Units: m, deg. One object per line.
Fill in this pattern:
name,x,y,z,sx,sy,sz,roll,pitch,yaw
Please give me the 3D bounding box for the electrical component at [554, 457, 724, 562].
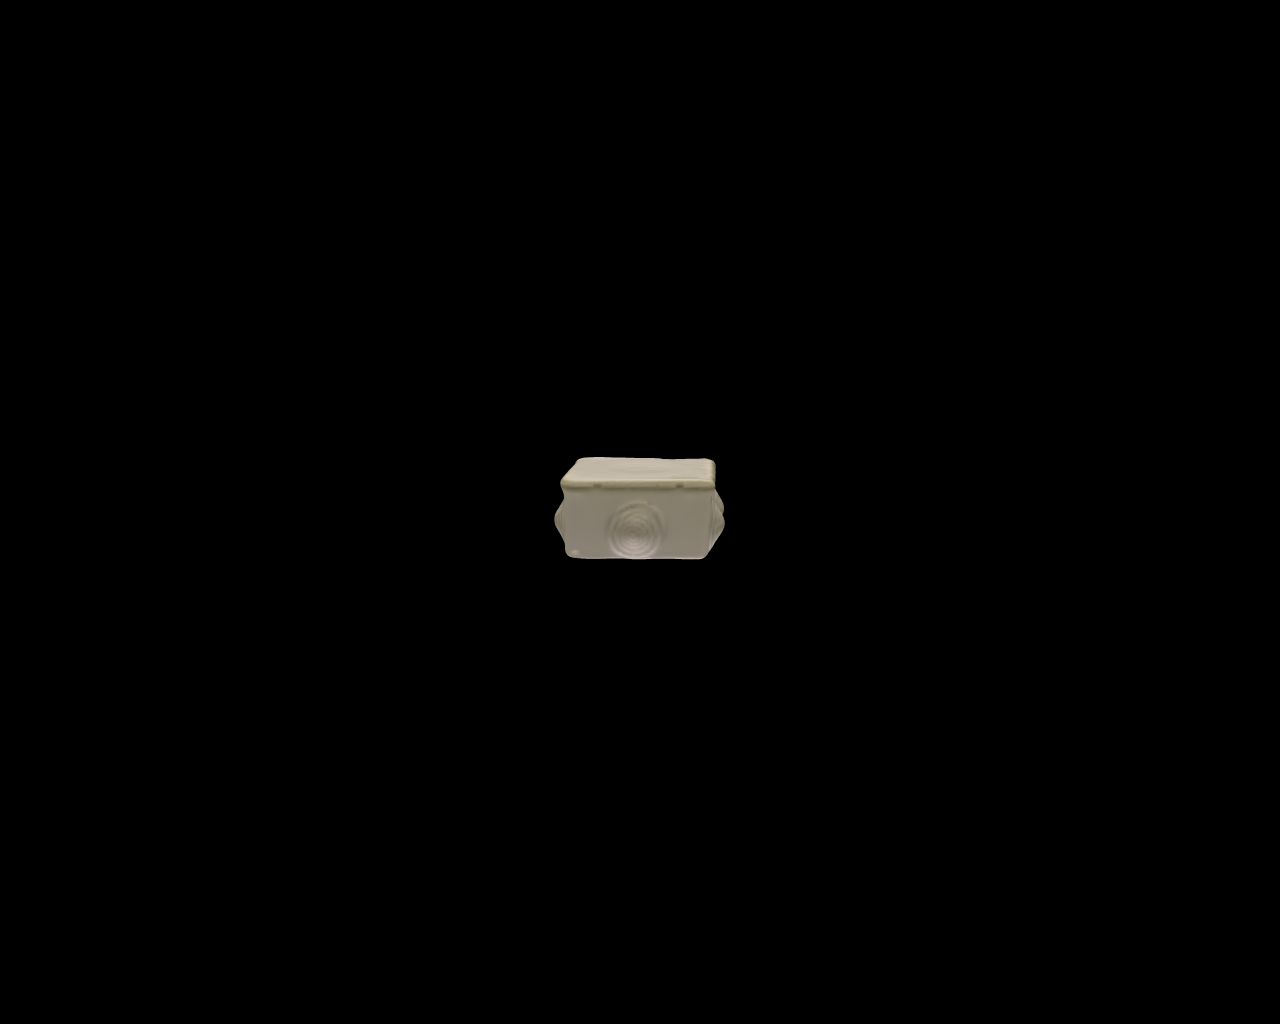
electrical component,0.001,-0.003,0.650,0.100,0.048,0.100,1,11,4
